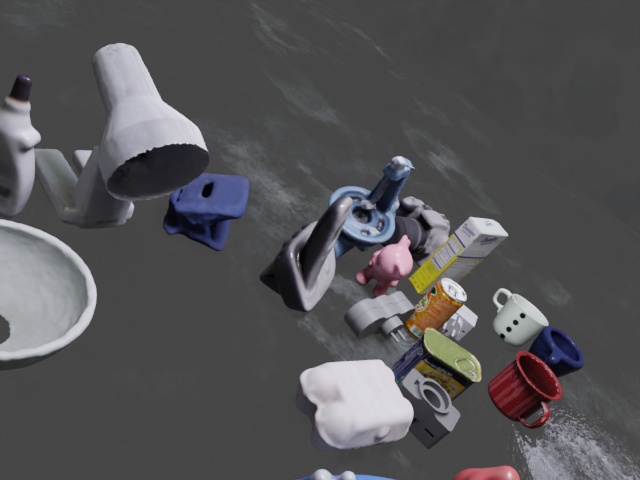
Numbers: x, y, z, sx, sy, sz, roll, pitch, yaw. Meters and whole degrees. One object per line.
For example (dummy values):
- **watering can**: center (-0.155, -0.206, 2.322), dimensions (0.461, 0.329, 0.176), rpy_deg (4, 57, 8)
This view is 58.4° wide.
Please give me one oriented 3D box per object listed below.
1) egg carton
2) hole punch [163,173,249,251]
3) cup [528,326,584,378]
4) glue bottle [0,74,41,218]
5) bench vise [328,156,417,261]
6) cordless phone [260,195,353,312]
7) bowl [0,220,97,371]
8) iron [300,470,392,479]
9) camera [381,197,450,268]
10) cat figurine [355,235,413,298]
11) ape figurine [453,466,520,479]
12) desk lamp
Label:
- **egg carton**: center (0.044, 0.204, 0.707), dimensions (0.151, 0.069, 0.107), rpy_deg (6, 42, -42)
- **hole punch**: center (-0.162, -0.054, 0.822), dimensions (0.101, 0.091, 0.108), rpy_deg (26, 32, -19)
- **cup**: center (0.412, 0.223, 1.043), dimensions (0.091, 0.095, 0.118), rpy_deg (48, 32, 17)
- **glue bottle**: center (-0.341, -0.106, 0.623), dimensions (0.078, 0.173, 0.037), rpy_deg (30, 31, -13)
- **bench vise**: center (0.089, -0.070, 0.982), dimensions (0.121, 0.219, 0.207), rpy_deg (36, 30, -2)
- **cordless phone**: center (0.008, 0.003, 0.830), dimensions (0.094, 0.185, 0.148), rpy_deg (37, 30, 0)
- **bowl**: center (-0.303, 0.061, 0.533), dimensions (0.168, 0.074, 0.167), rpy_deg (27, 32, -18)
- **iron**: center (0.045, 0.270, 0.547), dimensions (0.259, 0.141, 0.118), rpy_deg (27, 32, -18)
- **camera**: center (0.180, -0.026, 1.135), dimensions (0.137, 0.100, 0.143), rpy_deg (7, 42, -41)
- **cat figurine**: center (0.123, 0.037, 0.972), dimensions (0.067, 0.117, 0.128), rpy_deg (40, 30, 5)
- **ape figurine**: center (0.209, 0.313, 0.709), dimensions (0.078, 0.092, 0.076), rpy_deg (23, 33, -24)
- **desk lamp**: center (-0.245, -0.110, 0.689), dimensions (0.118, 0.213, 0.203), rpy_deg (-8, 52, -51)
